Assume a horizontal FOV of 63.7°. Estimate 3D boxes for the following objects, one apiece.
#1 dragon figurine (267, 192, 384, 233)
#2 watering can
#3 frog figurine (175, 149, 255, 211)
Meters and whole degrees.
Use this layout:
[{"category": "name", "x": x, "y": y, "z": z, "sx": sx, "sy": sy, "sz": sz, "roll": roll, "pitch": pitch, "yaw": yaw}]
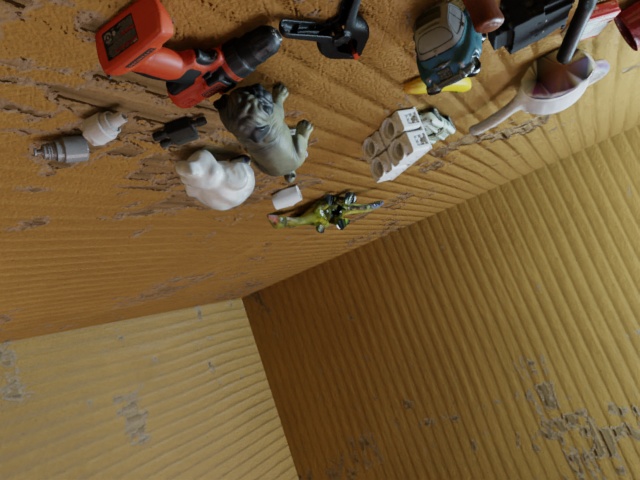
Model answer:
[{"category": "dragon figurine", "x": 0.005, "y": -0.088, "z": 1.758, "sx": 0.412, "sy": 0.122, "sz": 0.242, "roll": -9, "pitch": -177, "yaw": -41}, {"category": "watering can", "x": 0.519, "y": -0.347, "z": 1.235, "sx": 0.345, "sy": 0.105, "sz": 0.224, "roll": -23, "pitch": 169, "yaw": 18}, {"category": "frog figurine", "x": -0.207, "y": -0.117, "z": 1.018, "sx": 0.137, "sy": 0.122, "sz": 0.160, "roll": -3, "pitch": -175, "yaw": 12}]
